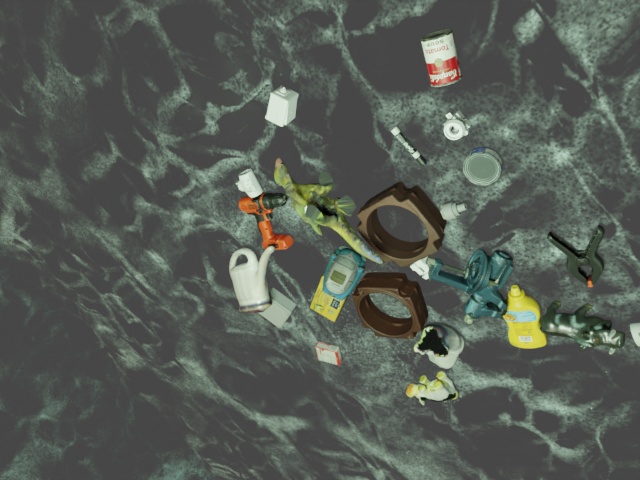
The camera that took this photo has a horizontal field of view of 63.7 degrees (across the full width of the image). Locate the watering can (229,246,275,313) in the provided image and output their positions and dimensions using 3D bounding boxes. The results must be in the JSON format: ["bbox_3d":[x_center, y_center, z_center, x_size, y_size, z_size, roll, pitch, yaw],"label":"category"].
[{"bbox_3d":[-0.217,0.131,1.703,0.345,0.105,0.225,-15,89,58],"label":"watering can"}]

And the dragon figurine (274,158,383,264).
[{"bbox_3d":[0.004,-0.073,1.447,0.411,0.123,0.241,50,168,2],"label":"dragon figurine"}]

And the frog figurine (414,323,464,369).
[{"bbox_3d":[0.372,0.320,1.555,0.136,0.125,0.158,-23,146,32],"label":"frog figurine"}]
